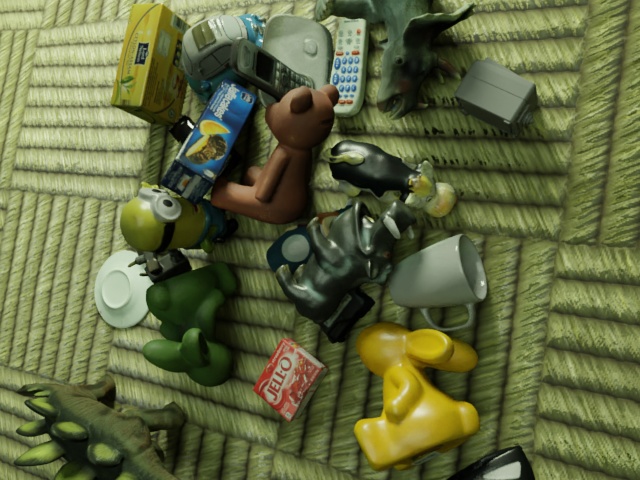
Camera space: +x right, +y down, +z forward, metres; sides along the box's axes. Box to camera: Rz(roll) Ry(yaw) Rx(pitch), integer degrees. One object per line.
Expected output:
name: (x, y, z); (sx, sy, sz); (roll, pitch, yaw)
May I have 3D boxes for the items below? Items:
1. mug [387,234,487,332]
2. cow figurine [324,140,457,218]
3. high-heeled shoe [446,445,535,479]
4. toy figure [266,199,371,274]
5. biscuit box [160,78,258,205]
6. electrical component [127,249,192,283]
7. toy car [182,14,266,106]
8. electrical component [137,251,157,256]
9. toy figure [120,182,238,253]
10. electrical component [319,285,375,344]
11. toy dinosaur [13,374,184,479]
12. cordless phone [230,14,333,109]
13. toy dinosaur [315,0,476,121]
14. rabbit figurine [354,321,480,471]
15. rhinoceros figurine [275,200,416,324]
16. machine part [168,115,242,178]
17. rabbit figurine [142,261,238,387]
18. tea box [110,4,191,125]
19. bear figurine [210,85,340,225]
mug: (0.142, 0.058, 0.659); (0.107, 0.081, 0.109); (-18, 82, 33)
cow figurine: (0.090, -0.082, 0.686); (0.168, 0.098, 0.068); (21, 86, 26)
high-heeled shoe: (0.119, 0.289, 0.635); (0.249, 0.086, 0.145); (8, 83, 21)
toy figure: (0.000, -0.001, 0.741); (0.154, 0.058, 0.064); (-29, 110, 17)
biscuit box: (-0.153, -0.146, 0.763); (0.063, 0.059, 0.203); (-41, 25, 45)
electrical component: (-0.244, 0.040, 0.828); (0.078, 0.102, 0.045); (-36, 75, -8)
toy car: (-0.154, -0.287, 0.824); (0.162, 0.103, 0.109); (-25, 74, 22)
electrical component: (-0.271, 0.000, 0.882); (0.063, 0.021, 0.094); (-16, 76, 21)
toy figure: (-0.197, -0.022, 0.765); (0.082, 0.180, 0.089); (18, 94, 28)
electrical component: (0.032, 0.071, 0.718); (0.075, 0.047, 0.119); (37, 98, 24)
toy dinosaur: (-0.297, 0.290, 0.759); (0.472, 0.198, 0.105); (13, 91, 27)
cordless phone: (-0.061, -0.252, 0.731); (0.089, 0.184, 0.146); (2, 84, 30)
toy dinosaur: (0.087, -0.363, 0.713); (0.131, 0.192, 0.405); (128, 140, -58)
rabbit figurine: (0.102, 0.167, 0.640); (0.162, 0.121, 0.173); (-42, 49, 22)
rhinoceros figurine: (0.033, 0.021, 0.656); (0.190, 0.073, 0.112); (-47, 68, 15)
machine part: (-0.185, -0.145, 0.855); (0.139, 0.039, 0.084); (40, 108, 22)
rabbit figurine: (-0.171, 0.129, 0.763); (0.121, 0.159, 0.170); (-22, 90, 11)
tea box: (-0.269, -0.283, 0.879); (0.068, 0.098, 0.169); (11, 86, 25)
bear figurine: (-0.057, -0.123, 0.721); (0.132, 0.120, 0.195); (23, 120, 20)
